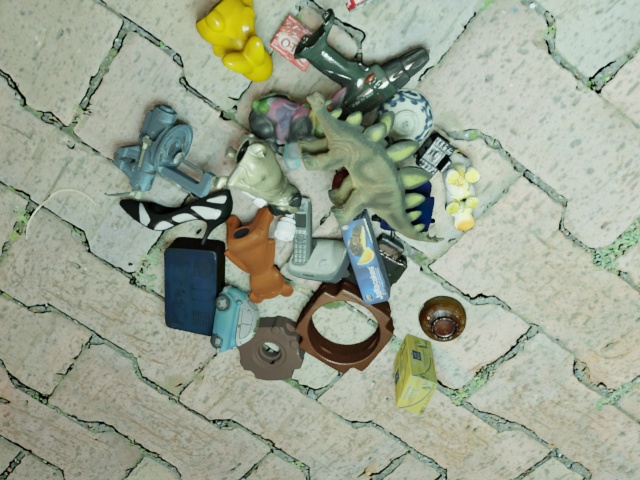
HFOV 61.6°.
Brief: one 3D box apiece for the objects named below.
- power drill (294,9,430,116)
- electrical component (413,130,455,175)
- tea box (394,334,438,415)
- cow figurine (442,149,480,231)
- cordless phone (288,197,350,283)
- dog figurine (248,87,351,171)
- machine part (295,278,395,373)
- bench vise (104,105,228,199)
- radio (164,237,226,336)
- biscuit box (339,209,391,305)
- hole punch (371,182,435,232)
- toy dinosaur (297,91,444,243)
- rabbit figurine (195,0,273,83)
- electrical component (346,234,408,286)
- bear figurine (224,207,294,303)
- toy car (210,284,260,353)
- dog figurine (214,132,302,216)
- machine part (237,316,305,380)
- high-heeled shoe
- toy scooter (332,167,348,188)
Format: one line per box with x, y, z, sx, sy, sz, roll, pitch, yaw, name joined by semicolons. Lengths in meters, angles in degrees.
0.068;-0.346;1.042;0.232;0.086;0.207;-39;125;24;power drill
0.232;-0.170;1.086;0.048;0.119;0.075;34;115;-8;electrical component
0.221;0.310;1.259;0.068;0.170;0.098;18;112;-3;tea box
0.291;-0.102;1.131;0.068;0.098;0.167;-9;130;5;cow figurine
-0.002;-0.003;1.190;0.147;0.089;0.184;5;101;40;cordless phone
-0.030;-0.235;1.035;0.191;0.108;0.219;40;155;-11;dog figurine
0.059;0.200;1.278;0.201;0.087;0.201;32;112;-6;machine part
-0.320;-0.157;1.147;0.241;0.129;0.223;31;100;9;bench vise
-0.301;0.110;1.290;0.131;0.073;0.229;7;111;5;radio
0.099;0.039;1.156;0.059;0.063;0.202;-14;110;14;biscuit box
0.185;-0.065;1.154;0.142;0.092;0.115;2;117;1;hole punch
0.104;-0.109;0.997;0.199;0.105;0.470;-25;138;13;toy dinosaur
-0.147;-0.380;1.040;0.122;0.162;0.173;-34;123;6;rabbit figurine
0.131;0.052;1.224;0.115;0.058;0.134;28;113;-7;electrical component
-0.136;0.043;1.235;0.120;0.132;0.195;-16;128;14;bear figurine
-0.195;0.189;1.267;0.103;0.109;0.161;6;82;5;toy car
-0.095;-0.125;1.097;0.190;0.172;0.121;25;78;-25;dog figurine
-0.123;0.273;1.345;0.179;0.056;0.179;3;114;6;machine part
-0.324;-0.086;1.213;0.249;0.086;0.145;23;100;0;high-heeled shoe
0.074;-0.136;1.110;0.075;0.135;0.183;20;115;-4;toy scooter
